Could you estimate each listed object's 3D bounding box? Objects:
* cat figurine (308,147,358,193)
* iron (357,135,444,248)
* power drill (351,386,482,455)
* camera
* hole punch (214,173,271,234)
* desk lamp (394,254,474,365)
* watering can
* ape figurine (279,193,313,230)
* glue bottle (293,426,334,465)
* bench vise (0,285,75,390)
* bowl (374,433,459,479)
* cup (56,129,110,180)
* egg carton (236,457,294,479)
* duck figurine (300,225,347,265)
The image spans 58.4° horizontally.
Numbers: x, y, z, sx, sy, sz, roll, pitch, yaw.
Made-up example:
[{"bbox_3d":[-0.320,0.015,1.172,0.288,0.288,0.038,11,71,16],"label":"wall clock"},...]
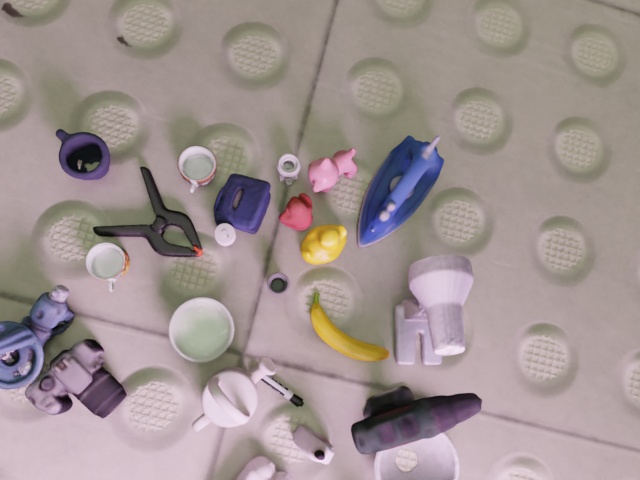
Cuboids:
[{"bbox_3d":[0.023,-0.145,1.162,0.128,0.117,0.067,-36,87,-11],"label":"cat figurine"},{"bbox_3d":[0.162,-0.100,1.161,0.118,0.141,0.258,33,78,-1],"label":"iron"},{"bbox_3d":[0.161,0.324,1.058,0.230,0.208,0.075,-18,83,-10],"label":"power drill"},{"bbox_3d":[-0.436,0.272,1.044,0.137,0.100,0.143,44,78,1],"label":"camera"},{"bbox_3d":[-0.156,-0.073,1.141,0.101,0.091,0.109,20,79,-4],"label":"hole punch"},{"bbox_3d":[0.218,0.140,1.093,0.118,0.213,0.203,1,81,-7],"label":"desk lamp"},{"bbox_3d":[-0.158,0.278,1.032,0.101,0.194,0.173,28,79,-2],"label":"watering can"},{"bbox_3d":[-0.046,-0.059,1.153,0.078,0.092,0.076,-26,85,-10],"label":"ape figurine"},{"bbox_3d":[-0.007,0.381,1.045,0.078,0.173,0.037,29,79,-1],"label":"glue bottle"},{"bbox_3d":[-0.530,0.163,0.989,0.121,0.219,0.207,17,79,-4],"label":"bench vise"},{"bbox_3d":[0.179,0.434,1.111,0.167,0.074,0.167,1,81,-7],"label":"bowl"},{"bbox_3d":[-0.458,-0.161,1.115,0.118,0.095,0.092,42,78,1],"label":"cup"},{"bbox_3d":[-0.121,0.487,1.066,0.107,0.069,0.150,35,78,-1],"label":"egg carton"},{"bbox_3d":[0.011,0.004,1.153,0.105,0.086,0.077,-33,86,-11],"label":"duck figurine"}]
